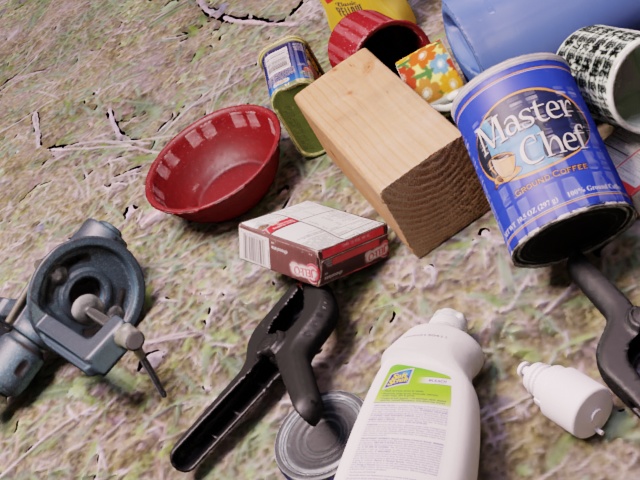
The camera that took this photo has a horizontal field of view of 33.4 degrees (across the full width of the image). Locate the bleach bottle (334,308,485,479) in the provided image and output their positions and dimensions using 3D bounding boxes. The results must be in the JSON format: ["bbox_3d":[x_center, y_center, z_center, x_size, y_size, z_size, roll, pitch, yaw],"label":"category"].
[{"bbox_3d":[0.075,0.140,0.762,0.103,0.068,0.250,3,38,20],"label":"bleach bottle"}]

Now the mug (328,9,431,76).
[{"bbox_3d":[0.055,-0.184,1.126,0.082,0.093,0.117,46,117,56],"label":"mug"}]

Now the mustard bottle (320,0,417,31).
[{"bbox_3d":[0.028,-0.293,1.164,0.096,0.191,0.058,2,50,37],"label":"mustard bottle"}]

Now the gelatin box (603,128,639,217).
[{"bbox_3d":[0.272,-0.068,0.889,0.089,0.030,0.073,-37,38,-6],"label":"gelatin box"}]

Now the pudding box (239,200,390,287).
[{"bbox_3d":[-0.007,0.001,0.973,0.089,0.039,0.114,-20,28,-39],"label":"pudding box"}]

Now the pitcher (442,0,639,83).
[{"bbox_3d":[0.245,-0.207,0.990,0.243,0.149,0.145,-26,24,4],"label":"pitcher"}]

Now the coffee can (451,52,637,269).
[{"bbox_3d":[0.176,-0.062,0.849,0.103,0.102,0.140,-23,67,12],"label":"coffee can"}]

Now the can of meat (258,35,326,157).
[{"bbox_3d":[-0.019,-0.149,1.119,0.057,0.102,0.084,-24,41,11],"label":"can of meat"}]

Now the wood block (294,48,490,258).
[{"bbox_3d":[0.065,-0.087,1.003,0.090,0.090,0.206,-35,39,-2],"label":"wood block"}]

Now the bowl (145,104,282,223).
[{"bbox_3d":[-0.102,-0.070,1.129,0.162,0.055,0.162,-19,41,17],"label":"bowl"}]

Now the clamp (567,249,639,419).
[{"bbox_3d":[0.248,0.057,0.768,0.120,0.039,0.171,-22,42,22],"label":"clamp"}]

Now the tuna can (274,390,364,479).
[{"bbox_3d":[0.008,0.160,0.828,0.086,0.033,0.086,-20,40,17],"label":"tuna can"}]

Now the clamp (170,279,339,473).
[{"bbox_3d":[-0.028,0.098,0.889,0.165,0.036,0.209,-22,27,43],"label":"clamp"}]

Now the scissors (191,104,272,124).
[{"bbox_3d":[-0.080,-0.148,1.227,0.201,0.016,0.096,-36,39,-3],"label":"scissors"}]
